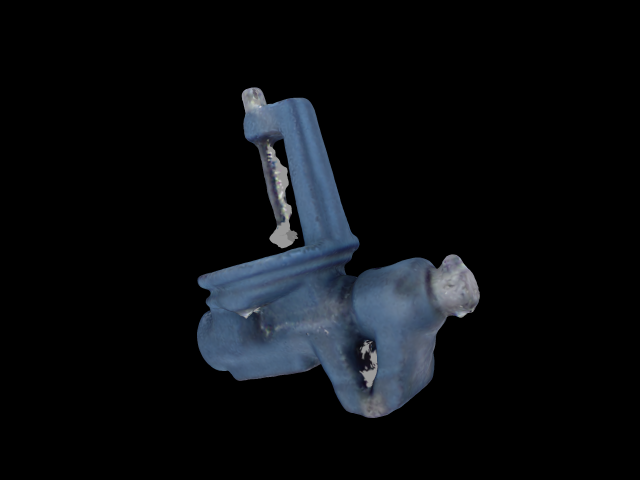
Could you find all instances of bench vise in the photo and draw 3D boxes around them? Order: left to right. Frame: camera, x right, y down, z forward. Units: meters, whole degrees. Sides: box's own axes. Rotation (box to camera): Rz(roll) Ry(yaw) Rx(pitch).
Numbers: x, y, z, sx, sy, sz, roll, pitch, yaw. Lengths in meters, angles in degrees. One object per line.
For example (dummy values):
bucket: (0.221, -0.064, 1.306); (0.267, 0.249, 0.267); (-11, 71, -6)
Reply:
bench vise: (0.006, 0.000, 0.412); (0.207, 0.220, 0.122); (1, 7, 12)
